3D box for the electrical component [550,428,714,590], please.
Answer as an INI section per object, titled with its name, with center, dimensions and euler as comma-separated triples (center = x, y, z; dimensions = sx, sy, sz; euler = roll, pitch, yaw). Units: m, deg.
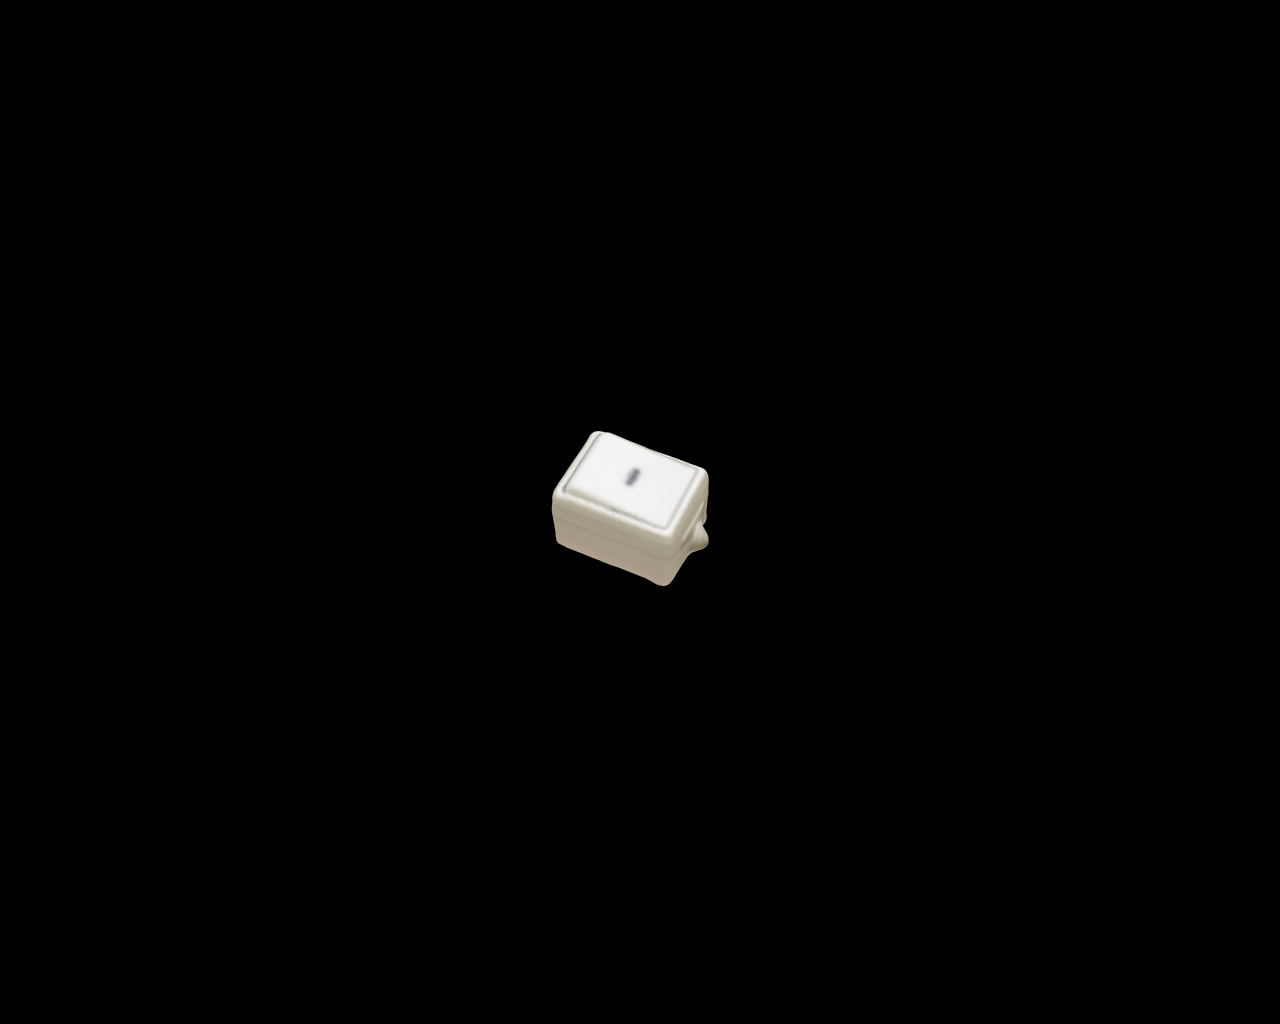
[electrical component]
center = 0.001, -0.003, 0.650
dimensions = 0.096, 0.062, 0.061
euler = 21, -34, 15
